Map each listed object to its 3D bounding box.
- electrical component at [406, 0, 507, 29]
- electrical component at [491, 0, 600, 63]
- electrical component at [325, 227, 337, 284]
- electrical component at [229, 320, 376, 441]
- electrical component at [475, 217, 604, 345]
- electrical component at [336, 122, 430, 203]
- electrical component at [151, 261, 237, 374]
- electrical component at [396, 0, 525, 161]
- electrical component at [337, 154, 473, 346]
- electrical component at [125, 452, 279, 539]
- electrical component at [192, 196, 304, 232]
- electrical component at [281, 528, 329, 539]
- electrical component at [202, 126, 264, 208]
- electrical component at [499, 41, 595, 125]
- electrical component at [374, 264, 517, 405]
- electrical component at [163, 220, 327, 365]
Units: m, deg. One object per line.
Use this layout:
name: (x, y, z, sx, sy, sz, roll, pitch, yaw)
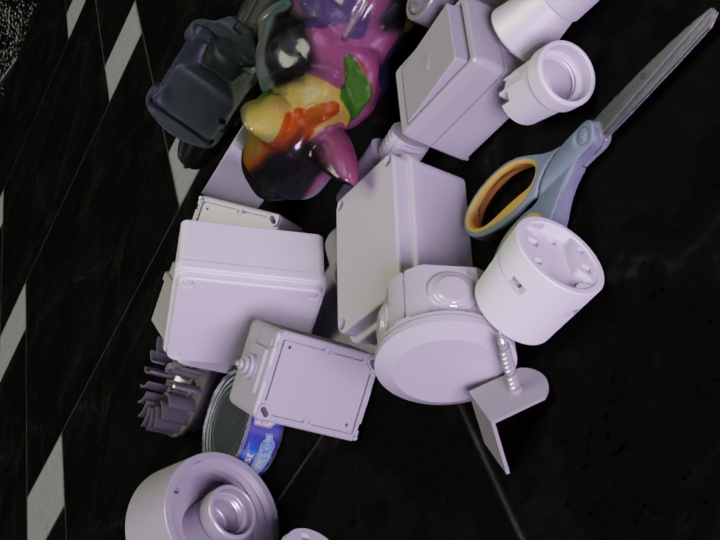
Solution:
electrical component: (0.065, -0.174, 0.725, 0.044, 0.065, 0.044, -38, 43, 47)
electrical component: (0.117, -0.161, 0.651, 0.065, 0.044, 0.044, -40, 41, 37)
electrical component: (0.000, 0.000, 0.765, 0.040, 0.040, 0.078, -54, 33, 30)
electrical component: (-0.046, 0.073, 0.744, 0.061, 0.096, 0.061, 14, 87, 62)
electrical component: (0.095, 0.007, 0.579, 0.047, 0.055, 0.055, -55, 32, 37)
electrical component: (0.022, -0.073, 0.766, 0.081, 0.043, 0.043, -56, 32, 27)
electrical component: (-0.126, 0.041, 0.927, 0.113, 0.078, 0.057, 39, 111, 60)
electrical component: (0.062, -0.121, 0.704, 0.096, 0.061, 0.061, -43, 39, 42)
electrical component: (0.027, -0.010, 0.705, 0.078, 0.057, 0.113, -40, 42, 45)
electrical component: (-0.109, 0.185, 0.786, 0.060, 0.108, 0.108, -36, 44, 39)
electrical component: (-0.091, -0.017, 0.898, 0.096, 0.061, 0.061, 15, 83, 23)
electrical component: (-0.043, 0.206, 0.717, 0.055, 0.045, 0.045, -59, 30, 21)
electrical component: (-0.085, -0.097, 0.942, 0.108, 0.060, 0.108, -56, 10, 15)
electrical component: (0.109, -0.109, 0.636, 0.046, 0.040, 0.040, -23, 54, 62)
electrical component: (0.048, 0.038, 0.618, 0.080, 0.080, 0.051, -46, 32, 39)
electrical component: (-0.088, 0.021, 0.811, 0.108, 0.109, 0.056, 110, 162, -49)
